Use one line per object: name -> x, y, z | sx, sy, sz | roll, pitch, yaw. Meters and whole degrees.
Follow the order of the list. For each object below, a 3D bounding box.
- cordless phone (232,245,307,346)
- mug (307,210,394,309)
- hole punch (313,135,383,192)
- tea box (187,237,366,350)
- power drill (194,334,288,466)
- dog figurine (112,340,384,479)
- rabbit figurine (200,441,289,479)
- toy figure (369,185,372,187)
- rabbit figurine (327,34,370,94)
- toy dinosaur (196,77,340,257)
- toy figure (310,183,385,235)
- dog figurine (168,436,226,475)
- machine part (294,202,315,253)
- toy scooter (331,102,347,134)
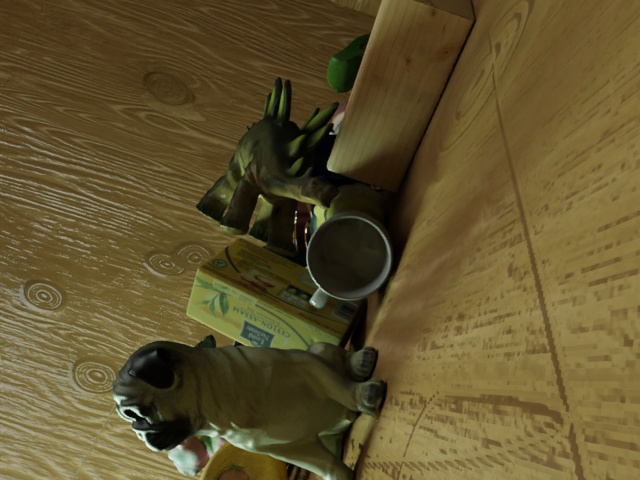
cordless phone -> -0.058, 0.112, 0.750 | 0.184, 0.089, 0.146 | -67, -27, -22
mug -> 0.031, 0.019, 0.550 | 0.109, 0.081, 0.107 | -62, -5, 14
hole punch -> 0.013, -0.105, 0.781 | 0.116, 0.142, 0.092 | -130, 40, -73
tea box -> -0.046, 0.072, 0.592 | 0.098, 0.170, 0.068 | -42, -26, -61
power drill -> -0.120, 0.250, 0.785 | 0.086, 0.207, 0.231 | -32, -26, -52
dog figurine -> -0.058, 0.122, 0.453 | 0.172, 0.191, 0.121 | 112, 176, -80
rabbit figurine -> -0.086, 0.303, 0.664 | 0.173, 0.122, 0.162 | 76, -166, -53
toy figure -> 0.067, -0.116, 0.918 | 0.154, 0.058, 0.064 | -138, 51, -86
rabbit figurine -> 0.083, -0.233, 0.853 | 0.170, 0.121, 0.159 | 89, -164, -46
toy dinosaur -> -0.065, -0.098, 0.685 | 0.198, 0.105, 0.472 | -62, 24, 0
toy figure -> 0.033, -0.018, 0.691 | 0.180, 0.082, 0.089 | 143, 111, -73
dog figurine -> -0.153, 0.308, 0.895 | 0.108, 0.219, 0.191 | -115, 42, -82
machine part -> -0.002, -0.003, 0.893 | 0.179, 0.056, 0.179 | 174, 90, -75
toy scooter -> 0.059, -0.217, 1.009 | 0.184, 0.075, 0.135 | 122, 167, -65
